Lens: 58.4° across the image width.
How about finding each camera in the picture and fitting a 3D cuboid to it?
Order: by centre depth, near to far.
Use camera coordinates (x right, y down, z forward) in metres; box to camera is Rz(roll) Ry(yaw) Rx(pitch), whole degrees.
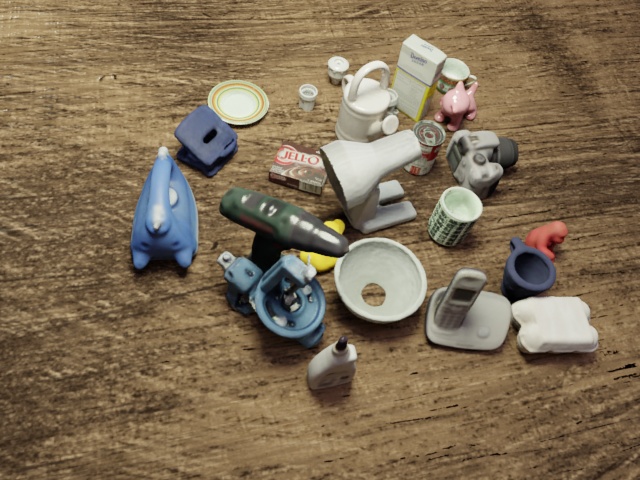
[{"bbox_3d":[0.357,-0.173,1.213,0.137,0.101,0.143,-8,60,-13],"label":"camera"}]

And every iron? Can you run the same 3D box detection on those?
[{"bbox_3d":[-0.282,-0.080,1.028,0.119,0.141,0.258,-2,59,-10],"label":"iron"}]

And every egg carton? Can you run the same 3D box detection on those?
[{"bbox_3d":[0.423,0.156,1.038,0.150,0.069,0.107,1,58,-9],"label":"egg carton"}]

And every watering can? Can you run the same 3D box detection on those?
[{"bbox_3d":[0.100,-0.283,1.185,0.172,0.194,0.101,37,60,14],"label":"watering can"}]

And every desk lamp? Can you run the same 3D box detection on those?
[{"bbox_3d":[0.095,-0.112,1.066,0.203,0.213,0.117,-17,62,-18],"label":"desk lamp"}]

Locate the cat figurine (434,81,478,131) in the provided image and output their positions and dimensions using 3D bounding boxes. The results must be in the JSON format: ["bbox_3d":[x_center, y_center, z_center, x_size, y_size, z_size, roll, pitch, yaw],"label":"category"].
[{"bbox_3d":[0.312,-0.309,1.280,0.067,0.118,0.128,42,62,17],"label":"cat figurine"}]

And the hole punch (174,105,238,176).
[{"bbox_3d":[-0.223,-0.200,1.142,0.101,0.091,0.109,30,59,10],"label":"hole punch"}]

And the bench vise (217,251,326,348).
[{"bbox_3d":[-0.080,0.080,0.915,0.207,0.220,0.121,17,57,2],"label":"bench vise"}]

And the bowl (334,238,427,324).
[{"bbox_3d":[0.102,0.084,1.028,0.167,0.075,0.167,4,58,-6],"label":"bowl"}]

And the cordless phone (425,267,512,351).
[{"bbox_3d":[0.265,0.112,0.971,0.147,0.185,0.094,6,58,-5],"label":"cordless phone"}]

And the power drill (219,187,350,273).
[{"bbox_3d":[-0.064,0.007,0.969,0.229,0.208,0.076,29,58,9],"label":"power drill"}]

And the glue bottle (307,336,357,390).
[{"bbox_3d":[0.025,0.187,0.893,0.078,0.173,0.037,-7,60,-13],"label":"glue bottle"}]

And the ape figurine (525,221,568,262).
[{"bbox_3d":[0.453,-0.002,1.127,0.078,0.092,0.076,-36,70,-26],"label":"ape figurine"}]

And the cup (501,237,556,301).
[{"bbox_3d":[0.372,0.062,1.073,0.092,0.095,0.117,-10,61,-15],"label":"cup"}]

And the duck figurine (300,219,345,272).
[{"bbox_3d":[0.010,0.004,1.056,0.077,0.086,0.105,37,60,14],"label":"duck figurine"}]
